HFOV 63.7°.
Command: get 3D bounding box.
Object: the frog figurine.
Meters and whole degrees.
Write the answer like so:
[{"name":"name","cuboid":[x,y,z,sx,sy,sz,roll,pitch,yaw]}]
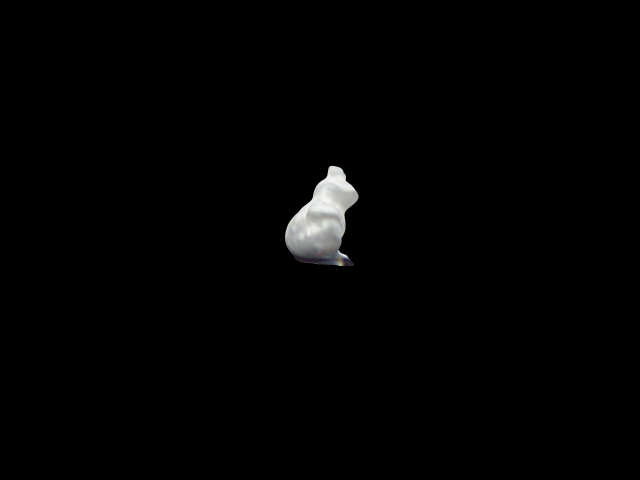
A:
[{"name":"frog figurine","cuboid":[0.003,-0.043,0.850,0.123,0.159,0.138,0,5,2]}]
